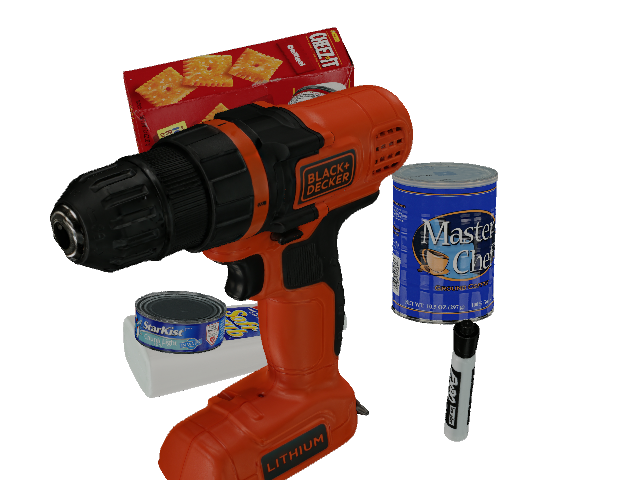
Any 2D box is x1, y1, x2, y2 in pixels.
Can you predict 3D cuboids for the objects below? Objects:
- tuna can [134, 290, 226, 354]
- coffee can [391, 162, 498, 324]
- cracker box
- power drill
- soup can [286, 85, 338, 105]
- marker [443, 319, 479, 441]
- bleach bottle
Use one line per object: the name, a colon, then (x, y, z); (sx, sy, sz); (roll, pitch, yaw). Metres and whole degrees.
tuna can: (-0.132, 0.077, 1.002); (0.086, 0.034, 0.086); (5, 15, -2)
coffee can: (0.121, 0.000, 1.053); (0.103, 0.140, 0.103); (-1, 14, 0)
cracker box: (-0.075, -0.109, 1.062); (0.213, 0.072, 0.164); (-13, -39, -9)
power drill: (-0.035, 0.030, 0.487); (0.184, 0.188, 0.057); (-21, 39, -38)
soup can: (-0.015, -0.052, 0.752); (0.069, 0.068, 0.102); (0, 44, 40)
marker: (0.105, 0.104, 0.791); (0.020, 0.121, 0.020); (-1, 41, 0)
bleach bottle: (-0.091, 0.109, 1.224); (0.250, 0.068, 0.103); (-11, 33, -24)
